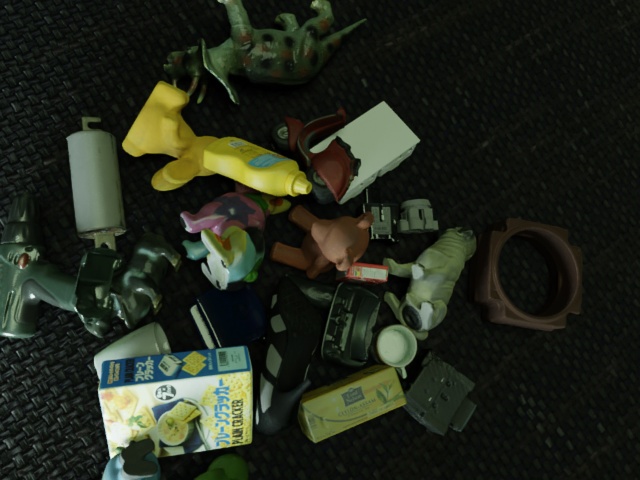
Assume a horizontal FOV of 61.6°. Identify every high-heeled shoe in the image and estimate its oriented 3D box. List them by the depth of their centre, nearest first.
[{"bbox_3d":[-0.069,0.188,0.889,0.086,0.145,0.249,23,35,-30],"label":"high-heeled shoe"}]

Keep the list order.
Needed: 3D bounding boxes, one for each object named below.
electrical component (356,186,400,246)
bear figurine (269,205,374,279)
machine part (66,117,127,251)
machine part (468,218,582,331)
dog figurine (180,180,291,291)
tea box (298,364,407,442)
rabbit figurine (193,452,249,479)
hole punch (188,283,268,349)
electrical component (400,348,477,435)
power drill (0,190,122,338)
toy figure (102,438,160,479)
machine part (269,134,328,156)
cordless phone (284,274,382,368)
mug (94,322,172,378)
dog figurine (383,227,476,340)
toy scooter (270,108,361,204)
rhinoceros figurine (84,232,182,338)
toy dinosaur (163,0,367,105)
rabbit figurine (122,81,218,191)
[{"bbox_3d":[0.109,-0.049,1.014,0.075,0.048,0.119,4,79,-13],"label":"electrical component"},{"bbox_3d":[0.002,-0.001,0.902,0.132,0.196,0.120,28,77,-5],"label":"bear figurine"},{"bbox_3d":[-0.372,-0.091,0.894,0.079,0.079,0.243,-8,81,-15],"label":"machine part"},{"bbox_3d":[0.398,0.067,1.037,0.201,0.087,0.201,10,78,-11],"label":"machine part"},{"bbox_3d":[-0.116,-0.030,0.907,0.219,0.108,0.192,-32,56,-30],"label":"dog figurine"},{"bbox_3d":[0.047,0.271,0.907,0.170,0.098,0.068,-19,84,-18],"label":"tea box"},{"bbox_3d":[-0.175,0.395,0.816,0.121,0.159,0.170,34,58,5],"label":"rabbit figurine"},{"bbox_3d":[-0.149,0.128,0.898,0.116,0.092,0.142,-26,82,-20],"label":"hole punch"},{"bbox_3d":[0.212,0.278,0.965,0.134,0.058,0.115,38,75,-3],"label":"electrical component"},{"bbox_3d":[-0.411,0.039,0.821,0.207,0.086,0.232,5,82,17],"label":"power drill"},{"bbox_3d":[-0.282,0.358,0.782,0.089,0.180,0.082,17,38,-7],"label":"toy figure"},{"bbox_3d":[-0.028,-0.197,1.004,0.139,0.084,0.039,-27,114,-5],"label":"machine part"},{"bbox_3d":[0.008,0.138,0.946,0.184,0.088,0.146,15,76,2],"label":"cordless phone"},{"bbox_3d":[-0.295,0.198,0.858,0.107,0.081,0.109,-18,93,-5],"label":"mug"},{"bbox_3d":[0.226,0.076,0.998,0.190,0.121,0.172,-19,118,-33],"label":"dog figurine"},{"bbox_3d":[0.011,-0.158,0.928,0.135,0.075,0.184,-34,74,-5],"label":"toy scooter"},{"bbox_3d":[-0.305,0.075,0.878,0.112,0.073,0.190,31,73,-7],"label":"rhinoceros figurine"},{"bbox_3d":[-0.079,-0.344,1.001,0.405,0.131,0.192,-5,93,-19],"label":"toy dinosaur"},{"bbox_3d":[-0.237,-0.164,0.925,0.173,0.122,0.162,28,66,-26],"label":"rabbit figurine"}]
